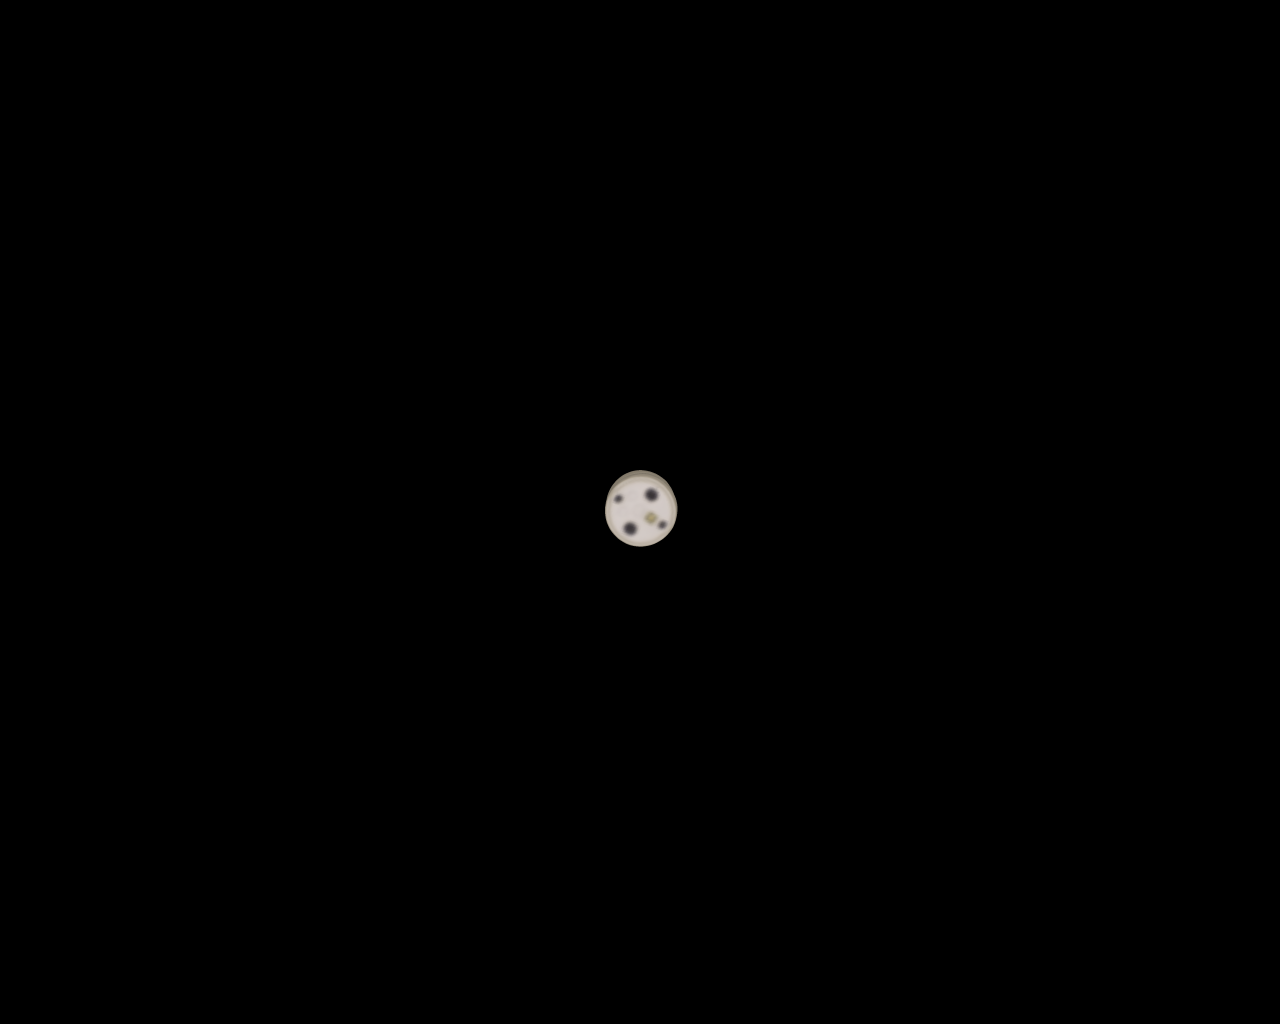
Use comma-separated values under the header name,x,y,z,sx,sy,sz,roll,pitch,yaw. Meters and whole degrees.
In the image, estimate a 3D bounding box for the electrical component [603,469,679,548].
name,x,y,z,sx,sy,sz,roll,pitch,yaw
electrical component,0.001,-0.003,0.650,0.045,0.045,0.055,0,4,0
